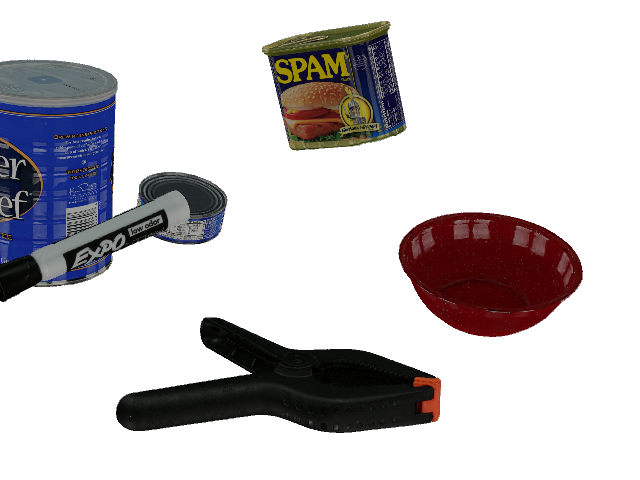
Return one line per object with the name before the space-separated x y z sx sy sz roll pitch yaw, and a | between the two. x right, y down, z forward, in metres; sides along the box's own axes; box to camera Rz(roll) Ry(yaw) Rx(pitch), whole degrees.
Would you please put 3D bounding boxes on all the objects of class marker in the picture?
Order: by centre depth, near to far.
marker | -0.125 0.002 0.575 0.120 0.020 0.020 -26 14 -32

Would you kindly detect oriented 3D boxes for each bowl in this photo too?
bowl | 0.148 0.037 0.954 0.162 0.055 0.162 2 32 -1

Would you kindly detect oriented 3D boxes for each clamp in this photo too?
clamp | -0.020 0.096 0.755 0.210 0.036 0.164 3 18 8

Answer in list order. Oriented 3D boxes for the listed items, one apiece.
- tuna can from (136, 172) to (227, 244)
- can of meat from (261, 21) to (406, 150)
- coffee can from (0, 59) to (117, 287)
tuna can | -0.135 -0.031 1.031 0.086 0.034 0.086 11 29 -6
can of meat | 0.012 -0.119 0.830 0.102 0.084 0.057 0 21 37
coffee can | -0.201 -0.051 0.777 0.103 0.140 0.103 5 22 -2
